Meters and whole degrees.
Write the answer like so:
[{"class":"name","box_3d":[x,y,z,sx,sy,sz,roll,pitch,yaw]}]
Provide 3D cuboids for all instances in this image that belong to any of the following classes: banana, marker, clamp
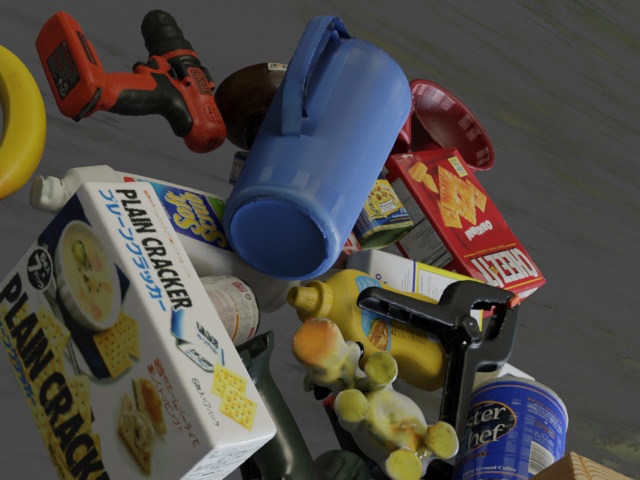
[{"class":"banana","box_3d":[-0.276,-0.107,0.944,0.069,0.037,0.198,2,51,-30]},{"class":"marker","box_3d":[-0.048,0.224,0.856,0.020,0.020,0.121,20,41,-36]},{"class":"clamp","box_3d":[0.126,0.085,1.019,0.209,0.036,0.164,-34,93,-48]},{"class":"clamp","box_3d":[0.073,0.203,1.003,0.171,0.039,0.120,54,26,0]}]

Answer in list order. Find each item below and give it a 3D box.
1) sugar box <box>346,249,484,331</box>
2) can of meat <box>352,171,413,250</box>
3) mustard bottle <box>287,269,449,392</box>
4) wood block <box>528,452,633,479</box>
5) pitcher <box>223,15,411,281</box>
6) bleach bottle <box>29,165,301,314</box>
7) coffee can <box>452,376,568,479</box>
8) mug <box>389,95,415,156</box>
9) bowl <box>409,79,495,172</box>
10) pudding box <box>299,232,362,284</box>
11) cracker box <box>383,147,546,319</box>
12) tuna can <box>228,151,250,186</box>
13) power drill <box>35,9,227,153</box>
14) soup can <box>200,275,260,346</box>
[{"class":"sugar box","box_3d":[0.101,0.073,1.140,0.175,0.048,0.093,16,73,-36]},{"class":"can of meat","box_3d":[0.051,-0.035,1.221,0.101,0.058,0.084,-10,64,-52]},{"class":"mustard bottle","box_3d":[0.047,0.079,1.019,0.191,0.058,0.096,22,48,-36]},{"class":"wood block","box_3d":[0.167,0.272,0.876,0.090,0.206,0.091,27,37,-27]},{"class":"pitcher","box_3d":[-0.006,-0.086,0.997,0.149,0.145,0.242,38,42,-14]},{"class":"bleach bottle","box_3d":[-0.139,-0.006,0.966,0.250,0.068,0.102,16,43,-36]},{"class":"coffee can","box_3d":[0.178,0.212,1.004,0.102,0.103,0.140,39,35,-12]},{"class":"mug","box_3d":[0.076,-0.136,1.344,0.117,0.093,0.081,67,19,-44]},{"class":"bowl","box_3d":[0.165,-0.144,1.471,0.162,0.055,0.162,30,36,-25]},{"class":"pudding box","box_3d":[-0.007,0.001,1.128,0.113,0.039,0.090,0,55,-49]},{"class":"cracker box","box_3d":[0.164,-0.010,1.309,0.163,0.072,0.214,-11,63,-53]},{"class":"tuna can","box_3d":[-0.051,-0.068,1.116,0.086,0.034,0.086,12,8,-2]},{"class":"power drill","box_3d":[-0.193,-0.178,1.093,0.187,0.057,0.184,3,52,-47]},{"class":"soup can","box_3d":[-0.108,0.068,0.913,0.102,0.069,0.068,-7,60,-53]}]
